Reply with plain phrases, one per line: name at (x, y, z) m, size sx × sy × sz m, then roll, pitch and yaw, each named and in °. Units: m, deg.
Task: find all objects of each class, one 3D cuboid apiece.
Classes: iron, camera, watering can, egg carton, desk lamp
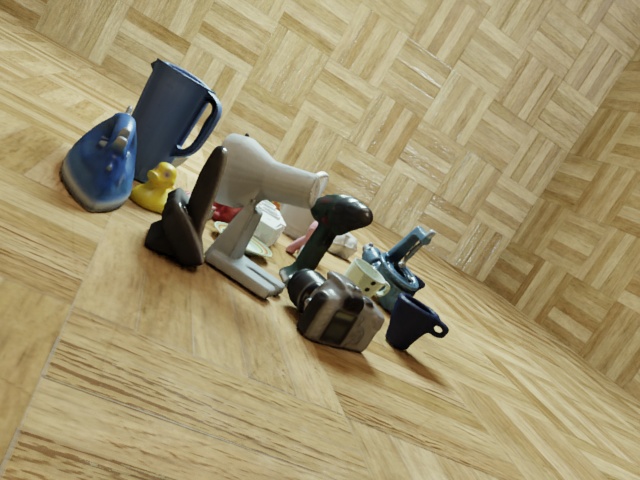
iron at (-0.342, -0.145, 0.946) m, size 0.119 × 0.141 × 0.257 m, roll 27°, pitch 10°, yaw -26°
camera at (0.019, 0.100, 0.939) m, size 0.144 × 0.101 × 0.136 m, roll 23°, pitch 12°, yaw -42°
watering can at (-0.044, -0.106, 1.557) m, size 0.173 × 0.194 × 0.101 m, roll 31°, pitch 9°, yaw 0°
egg carton at (0.043, -0.005, 1.702) m, size 0.108 × 0.069 × 0.150 m, roll 25°, pitch 11°, yaw -35°
desk lamp at (-0.106, -0.046, 0.956) m, size 0.203 × 0.213 × 0.118 m, roll 33°, pitch 9°, yaw 9°

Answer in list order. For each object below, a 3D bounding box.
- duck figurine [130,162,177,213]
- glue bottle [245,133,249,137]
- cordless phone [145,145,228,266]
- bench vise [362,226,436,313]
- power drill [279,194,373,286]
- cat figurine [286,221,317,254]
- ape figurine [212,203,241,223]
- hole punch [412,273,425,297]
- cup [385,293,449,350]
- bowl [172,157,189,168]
duck figurine at (-0.292, -0.101, 1.055) m, size 0.077 × 0.086 × 0.105 m, roll 33°, pitch 9°, yaw 14°
glue bottle at (-0.244, -0.225, 1.614) m, size 0.037 × 0.173 × 0.078 m, roll 33°, pitch 9°, yaw 12°
cordless phone at (-0.185, -0.063, 0.883) m, size 0.094 × 0.185 × 0.147 m, roll 27°, pitch 9°, yaw -22°
bench vise at (0.174, 0.042, 1.387) m, size 0.206 × 0.219 × 0.122 m, roll 37°, pitch 10°, yaw 32°
power drill at (0.010, 0.004, 1.087) m, size 0.076 × 0.208 × 0.229 m, roll 28°, pitch 9°, yaw -21°
cat figurine at (-0.011, -0.007, 1.372) m, size 0.067 × 0.117 × 0.128 m, roll 34°, pitch 9°, yaw 17°
ape figurine at (-0.191, -0.075, 1.232) m, size 0.076 × 0.092 × 0.077 m, roll 27°, pitch 9°, yaw -23°
hole punch at (0.211, 0.115, 1.531) m, size 0.109 × 0.091 × 0.101 m, roll 29°, pitch 9°, yaw -13°
cup at (0.180, 0.171, 1.104) m, size 0.117 × 0.095 × 0.092 m, roll 35°, pitch 9°, yaw 22°
bowl at (-0.396, -0.208, 1.333) m, size 0.167 × 0.074 × 0.167 m, roll 30°, pitch 9°, yaw -5°
